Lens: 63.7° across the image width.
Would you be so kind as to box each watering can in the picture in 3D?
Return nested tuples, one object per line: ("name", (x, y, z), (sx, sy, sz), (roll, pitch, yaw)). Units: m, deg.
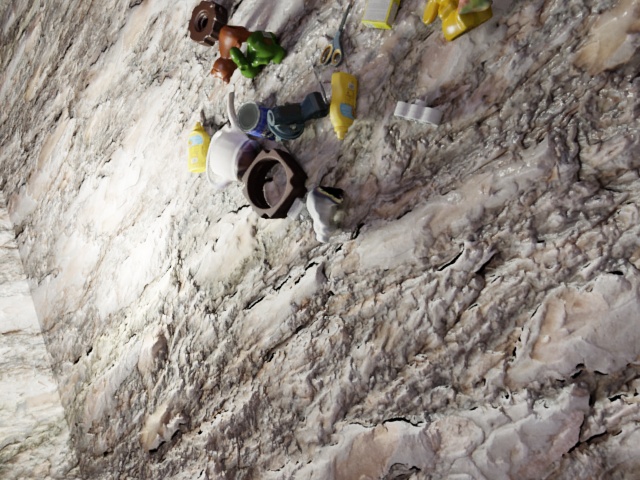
("watering can", (-0.301, -0.337, 1.802), (0.226, 0.104, 0.346), (22, 98, 34))

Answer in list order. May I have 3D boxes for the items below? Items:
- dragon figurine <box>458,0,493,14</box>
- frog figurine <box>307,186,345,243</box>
("dragon figurine", (0.464, -0.715, 1.280), (0.242, 0.121, 0.413), (46, 79, -3))
("frog figurine", (0.005, -0.078, 1.555), (0.140, 0.122, 0.157), (-115, 43, -59))
